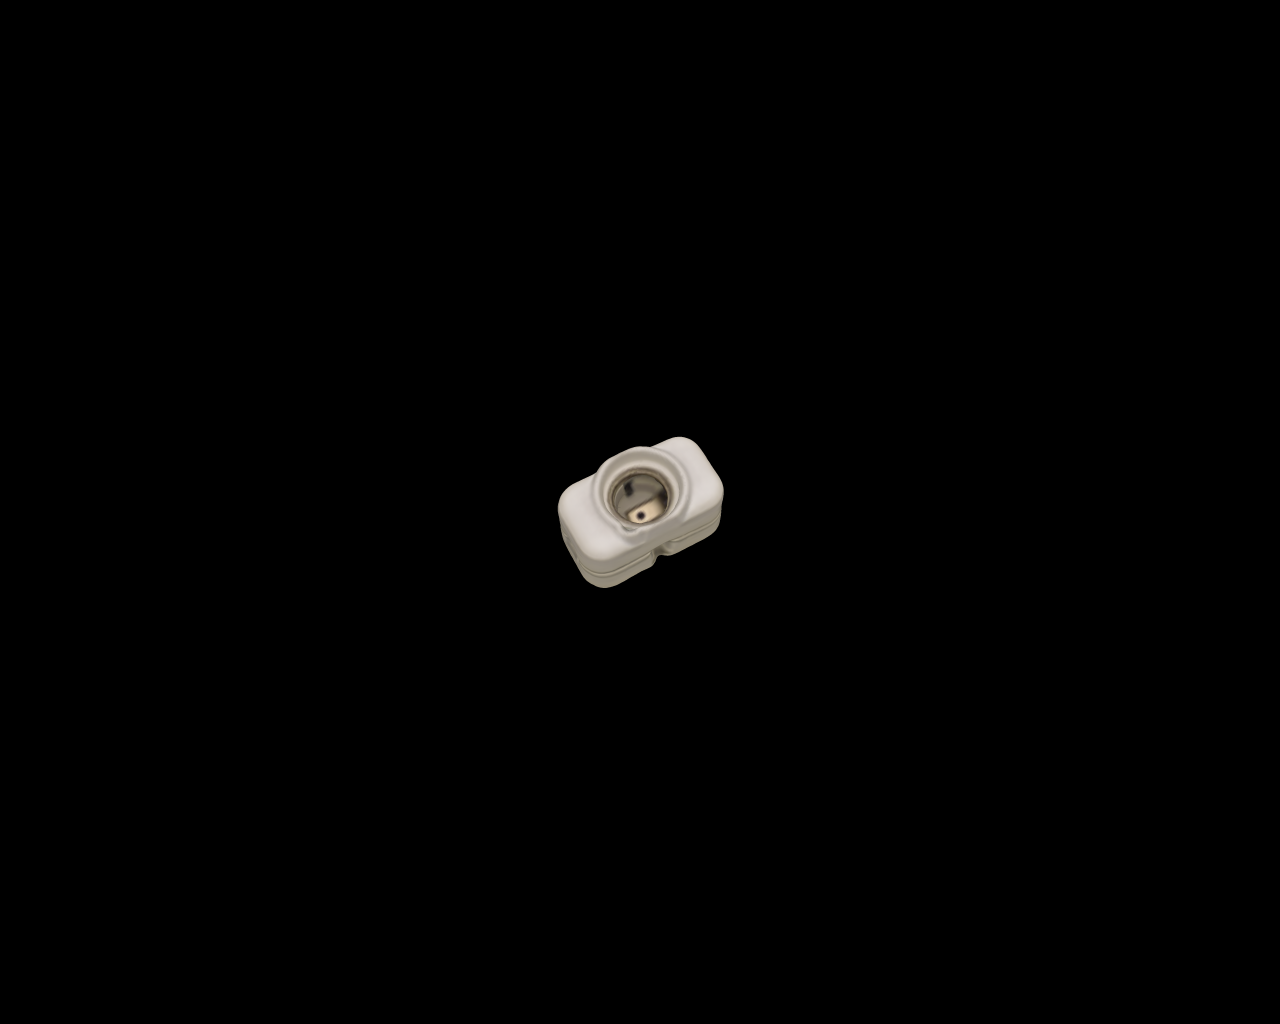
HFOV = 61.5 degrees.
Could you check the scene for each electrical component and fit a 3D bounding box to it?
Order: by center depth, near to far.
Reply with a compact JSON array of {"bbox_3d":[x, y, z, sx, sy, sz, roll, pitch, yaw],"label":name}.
[{"bbox_3d":[0.001,-0.003,0.650,0.095,0.054,0.059,-26,-20,-11],"label":"electrical component"}]
